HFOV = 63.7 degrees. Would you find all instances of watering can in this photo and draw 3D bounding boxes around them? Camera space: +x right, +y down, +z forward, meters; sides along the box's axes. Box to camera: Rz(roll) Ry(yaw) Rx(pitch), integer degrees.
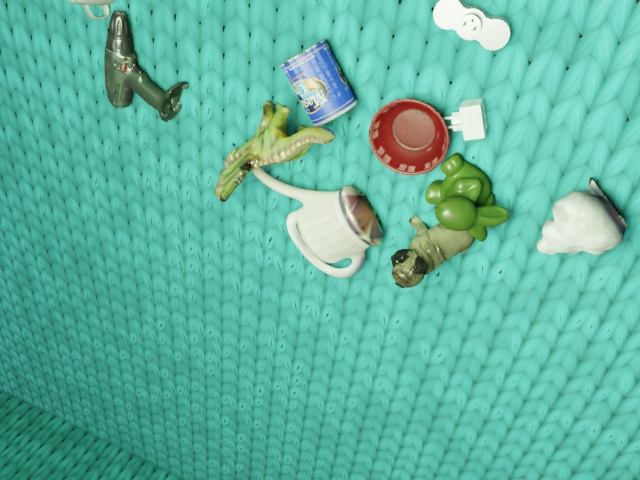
[{"bbox_3d":[0.004,-0.060,1.187,0.222,0.106,0.344,-25,107,34],"label":"watering can"}]

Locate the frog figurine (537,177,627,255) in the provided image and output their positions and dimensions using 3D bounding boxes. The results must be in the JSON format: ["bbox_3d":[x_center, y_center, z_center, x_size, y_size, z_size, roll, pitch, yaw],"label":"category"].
[{"bbox_3d":[0.484,-0.020,0.979,0.136,0.126,0.157,38,119,-26],"label":"frog figurine"}]

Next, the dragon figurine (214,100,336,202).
[{"bbox_3d":[-0.117,-0.164,1.062,0.121,0.415,0.243,42,91,-24],"label":"dragon figurine"}]
